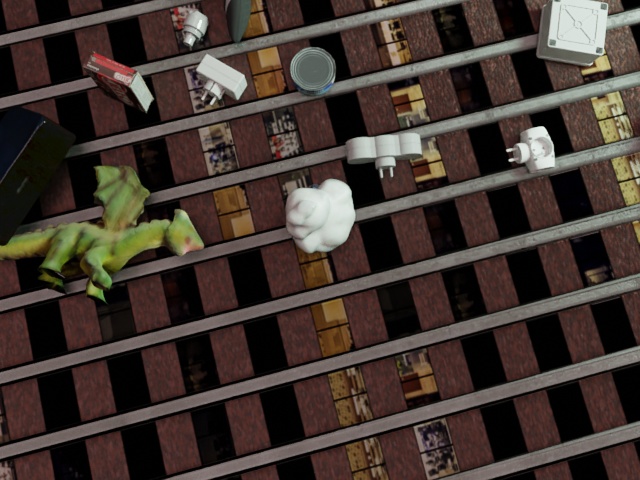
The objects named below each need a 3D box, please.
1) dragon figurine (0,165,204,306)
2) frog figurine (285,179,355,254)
[{"bbox_3d":[-0.407,-0.027,0.917,0.411,0.120,0.247,16,65,11],"label":"dragon figurine"},{"bbox_3d":[0.003,-0.044,0.881,0.123,0.159,0.138,39,85,1],"label":"frog figurine"}]
